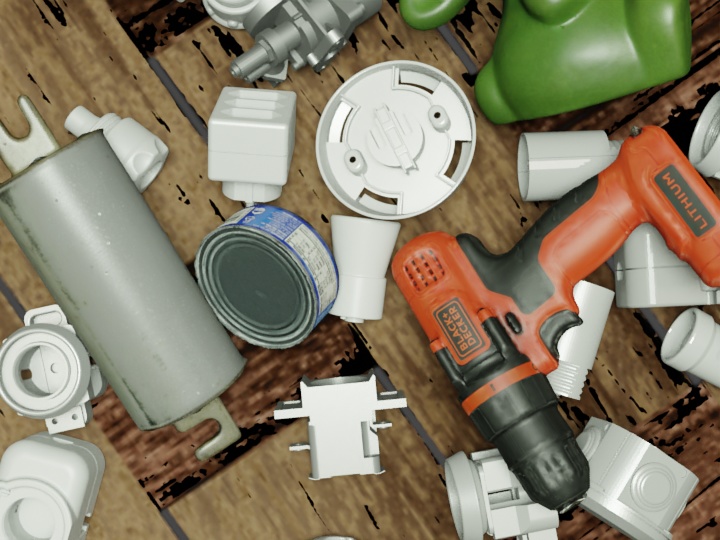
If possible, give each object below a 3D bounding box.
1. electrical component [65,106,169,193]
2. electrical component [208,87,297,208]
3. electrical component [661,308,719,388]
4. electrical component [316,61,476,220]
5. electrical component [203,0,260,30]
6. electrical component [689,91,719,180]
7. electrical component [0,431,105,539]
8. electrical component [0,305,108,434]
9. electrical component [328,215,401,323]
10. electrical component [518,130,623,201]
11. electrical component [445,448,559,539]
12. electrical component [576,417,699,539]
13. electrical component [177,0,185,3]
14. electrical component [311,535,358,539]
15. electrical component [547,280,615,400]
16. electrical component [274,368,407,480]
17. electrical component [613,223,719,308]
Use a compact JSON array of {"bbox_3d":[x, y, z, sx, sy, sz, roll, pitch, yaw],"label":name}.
[{"bbox_3d":[-0.156,-0.078,0.675,0.062,0.043,0.043,37,88,2],"label":"electrical component"},{"bbox_3d":[-0.067,-0.066,0.669,0.047,0.065,0.076,4,117,-1],"label":"electrical component"},{"bbox_3d":[0.221,0.051,0.679,0.046,0.040,0.040,29,88,-6],"label":"electrical component"},{"bbox_3d":[0.024,-0.079,0.665,0.099,0.064,0.099,0,89,10],"label":"electrical component"},{"bbox_3d":[-0.078,-0.180,0.670,0.048,0.062,0.048,0,88,-1],"label":"electrical component"},{"bbox_3d":[0.245,-0.080,0.674,0.057,0.058,0.078,19,88,-3],"label":"electrical component"},{"bbox_3d":[-0.198,0.152,0.659,0.054,0.059,0.095,15,88,0],"label":"electrical component"},{"bbox_3d":[-0.191,0.061,0.663,0.058,0.057,0.078,-12,88,-1],"label":"electrical component"},{"bbox_3d":[0.000,0.000,0.677,0.044,0.044,0.065,7,93,-1],"label":"electrical component"},{"bbox_3d":[0.143,-0.066,0.679,0.081,0.043,0.043,-2,88,-1],"label":"electrical component"},{"bbox_3d":[0.086,0.137,0.665,0.057,0.058,0.078,-10,88,-4],"label":"electrical component"},{"bbox_3d":[0.161,0.130,0.656,0.080,0.080,0.051,33,84,0],"label":"electrical component"},{"bbox_3d":[-0.126,-0.228,0.678,0.083,0.047,0.075,36,87,0],"label":"electrical component"},{"bbox_3d":[-0.016,0.199,0.669,0.048,0.048,0.062,7,94,-1],"label":"electrical component"},{"bbox_3d":[0.127,0.047,0.675,0.043,0.043,0.081,17,88,0],"label":"electrical component"},{"bbox_3d":[-0.011,0.096,0.673,0.081,0.042,0.063,-6,92,0],"label":"electrical component"},{"bbox_3d":[0.210,-0.008,0.673,0.095,0.053,0.059,-3,88,-1],"label":"electrical component"}]
